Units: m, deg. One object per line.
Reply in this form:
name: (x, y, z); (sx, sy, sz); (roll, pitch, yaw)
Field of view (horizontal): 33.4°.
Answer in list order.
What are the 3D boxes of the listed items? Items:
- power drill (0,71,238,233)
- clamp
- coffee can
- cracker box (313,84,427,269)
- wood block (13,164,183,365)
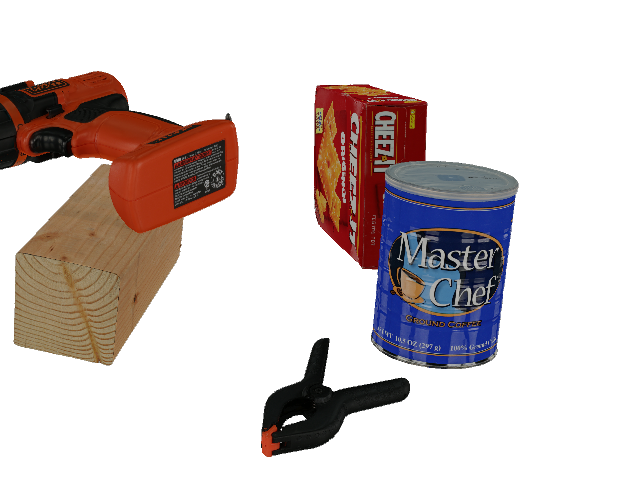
power drill: (-0.164, -0.063, 0.724); (0.188, 0.057, 0.184); (22, 34, 33)
clamp: (-0.006, 0.158, 1.086); (0.171, 0.039, 0.120); (-23, 34, -36)
coffee can: (0.096, 0.017, 0.840); (0.103, 0.140, 0.103); (4, 17, -1)
cracker box: (0.046, -0.074, 1.115); (0.072, 0.164, 0.214); (-3, 13, -11)
wood block: (-0.194, 0.014, 0.967); (0.090, 0.091, 0.206); (12, 26, 4)
